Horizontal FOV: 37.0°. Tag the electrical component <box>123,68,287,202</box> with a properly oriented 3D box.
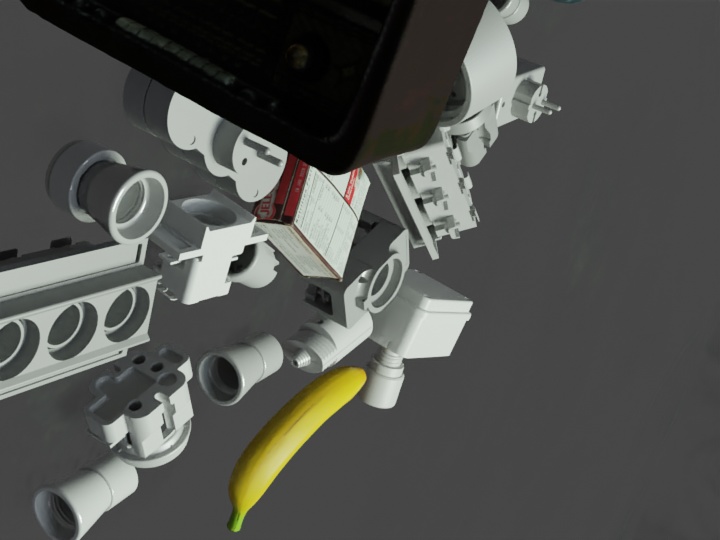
[{"bbox_3d":[-0.080,-0.082,0.666,0.052,0.074,0.138,-61,153,-6],"label":"electrical component"}]

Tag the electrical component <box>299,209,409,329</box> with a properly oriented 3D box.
[{"bbox_3d":[0.000,0.000,0.904,0.089,0.056,0.050,-45,148,-32],"label":"electrical component"}]

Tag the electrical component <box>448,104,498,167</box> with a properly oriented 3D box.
[{"bbox_3d":[0.087,-0.131,0.942,0.078,0.058,0.057,-54,155,-18],"label":"electrical component"}]

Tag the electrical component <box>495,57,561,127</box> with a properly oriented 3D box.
[{"bbox_3d":[0.150,-0.161,1.006,0.083,0.076,0.047,-28,137,-49],"label":"electrical component"}]

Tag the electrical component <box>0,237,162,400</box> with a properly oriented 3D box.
[{"bbox_3d":[-0.178,0.022,0.595,0.121,0.063,0.078,-19,130,-55],"label":"electrical component"}]

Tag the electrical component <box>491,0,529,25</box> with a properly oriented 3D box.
[{"bbox_3d":[0.122,-0.234,0.930,0.065,0.044,0.044,-4,117,-65],"label":"electrical component"}]

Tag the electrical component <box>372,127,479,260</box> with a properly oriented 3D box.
[{"bbox_3d":[0.056,-0.077,0.898,0.121,0.063,0.078,60,19,-52],"label":"electrical component"}]

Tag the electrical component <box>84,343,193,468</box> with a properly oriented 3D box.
[{"bbox_3d":[-0.146,0.096,0.727,0.078,0.058,0.057,-42,144,-36],"label":"electrical component"}]

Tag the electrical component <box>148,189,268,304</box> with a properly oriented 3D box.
[{"bbox_3d":[-0.106,-0.014,0.712,0.081,0.042,0.063,-15,131,-50],"label":"electrical component"}]

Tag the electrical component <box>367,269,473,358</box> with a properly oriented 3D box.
[{"bbox_3d":[0.046,0.038,0.997,0.113,0.078,0.057,6,112,-62],"label":"electrical component"}]

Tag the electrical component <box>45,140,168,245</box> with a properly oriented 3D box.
[{"bbox_3d":[-0.143,-0.045,0.606,0.045,0.055,0.045,-42,146,-37],"label":"electrical component"}]

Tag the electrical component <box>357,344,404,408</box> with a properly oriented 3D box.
[{"bbox_3d":[0.024,0.099,1.053,0.040,0.040,0.078,-12,124,-57],"label":"electrical component"}]

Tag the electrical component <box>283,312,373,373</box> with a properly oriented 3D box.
[{"bbox_3d":[-0.030,0.059,0.917,0.081,0.043,0.043,-36,143,-43],"label":"electrical component"}]

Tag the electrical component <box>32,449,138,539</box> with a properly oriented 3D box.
[{"bbox_3d":[-0.183,0.150,0.729,0.065,0.044,0.044,-32,140,-53],"label":"electrical component"}]

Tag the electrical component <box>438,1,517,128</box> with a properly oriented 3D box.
[{"bbox_3d":[0.057,-0.159,0.812,0.060,0.108,0.108,-40,146,-28],"label":"electrical component"}]

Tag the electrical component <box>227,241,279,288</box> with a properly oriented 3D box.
[{"bbox_3d":[-0.082,-0.008,0.769,0.040,0.040,0.046,-62,159,-3],"label":"electrical component"}]

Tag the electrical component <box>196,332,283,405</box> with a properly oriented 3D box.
[{"bbox_3d":[-0.089,0.072,0.827,0.065,0.044,0.044,-27,137,-57],"label":"electrical component"}]
